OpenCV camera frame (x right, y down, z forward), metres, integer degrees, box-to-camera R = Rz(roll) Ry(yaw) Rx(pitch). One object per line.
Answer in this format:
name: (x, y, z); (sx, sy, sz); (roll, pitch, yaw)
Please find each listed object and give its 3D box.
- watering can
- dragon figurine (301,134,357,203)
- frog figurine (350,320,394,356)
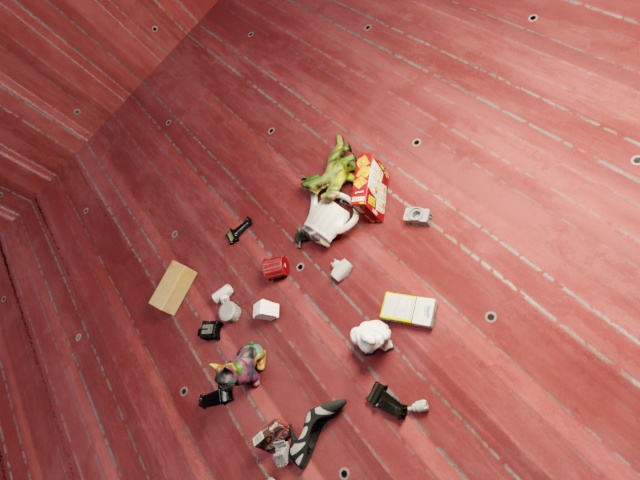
watering can: (0.006, -0.102, 2.017); (0.351, 0.225, 0.102); (30, -9, 45)
dragon figurine: (0.031, -0.280, 2.060); (0.242, 0.119, 0.419); (-23, 39, 2)
frog figurine: (0.160, 0.310, 1.672); (0.137, 0.125, 0.157); (0, -25, 29)
